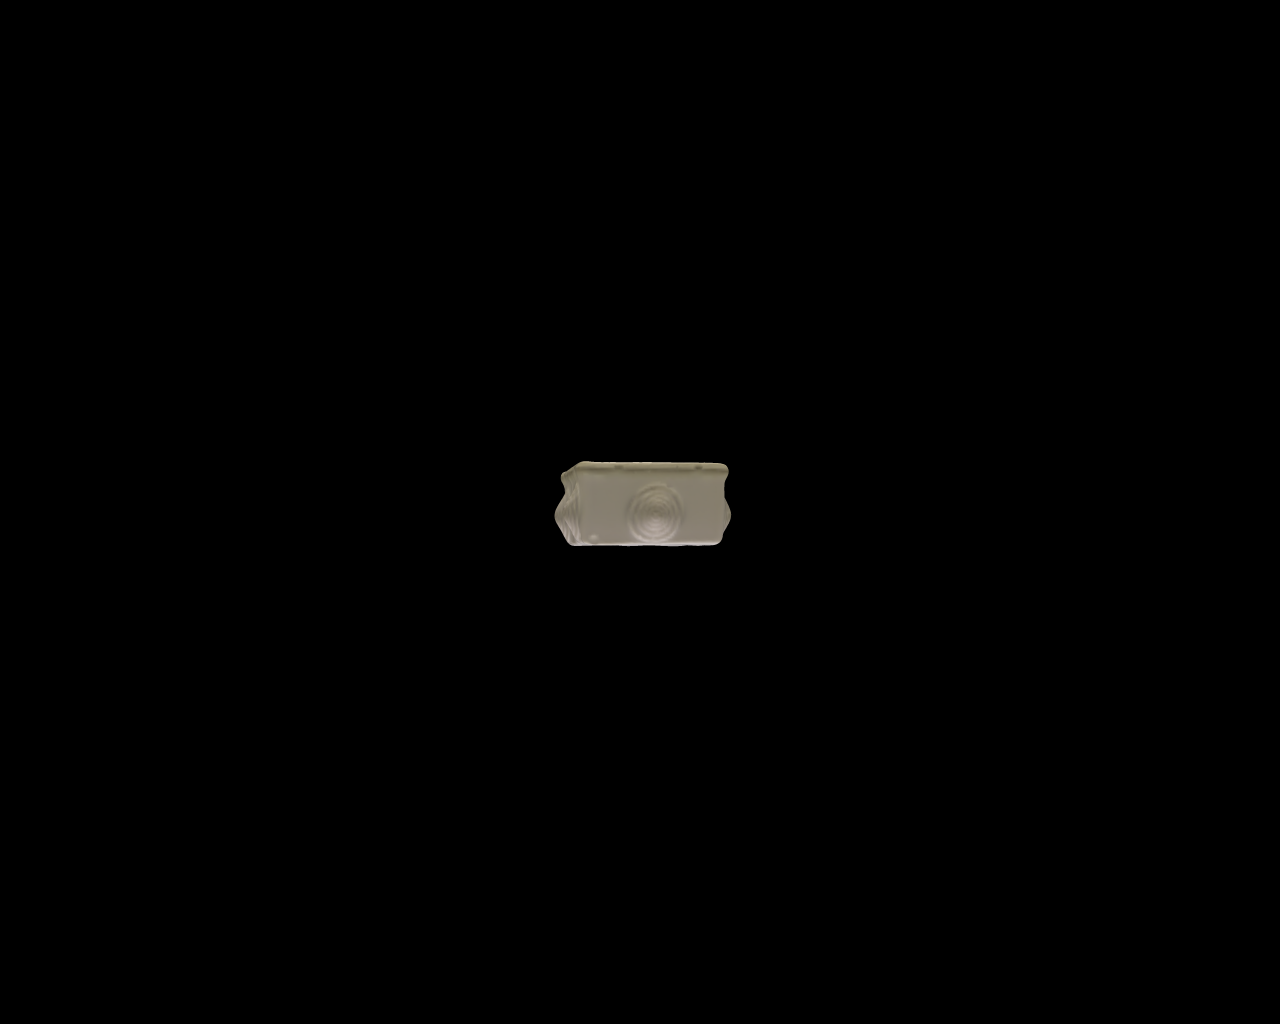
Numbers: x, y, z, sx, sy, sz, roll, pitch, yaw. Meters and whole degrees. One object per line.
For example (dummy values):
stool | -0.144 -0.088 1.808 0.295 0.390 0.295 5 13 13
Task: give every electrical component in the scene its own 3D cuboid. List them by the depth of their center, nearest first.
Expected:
electrical component | 0.001 -0.003 0.650 0.100 0.048 0.099 0 -2 -11
